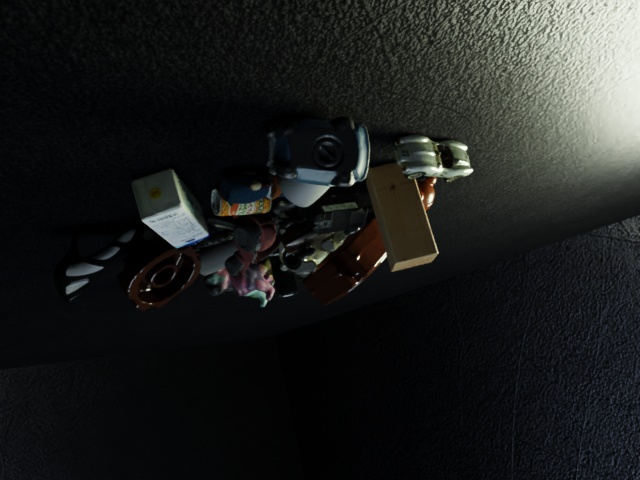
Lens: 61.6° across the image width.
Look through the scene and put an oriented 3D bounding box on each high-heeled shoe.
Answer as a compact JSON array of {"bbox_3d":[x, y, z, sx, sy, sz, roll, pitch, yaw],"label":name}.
[{"bbox_3d":[-0.399,0.050,1.083,0.248,0.145,0.086,3,173,-33],"label":"high-heeled shoe"}]

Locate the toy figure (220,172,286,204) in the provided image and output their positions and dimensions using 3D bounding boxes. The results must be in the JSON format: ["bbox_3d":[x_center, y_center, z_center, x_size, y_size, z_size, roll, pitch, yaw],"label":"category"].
[{"bbox_3d":[-0.104,-0.097,0.987,0.154,0.057,0.064,-9,-152,-35],"label":"toy figure"}]

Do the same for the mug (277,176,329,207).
[{"bbox_3d":[-0.004,-0.117,0.965,0.109,0.081,0.107,7,146,-43],"label":"mug"}]

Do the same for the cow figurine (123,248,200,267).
[{"bbox_3d":[-0.370,0.057,1.278,0.195,0.085,0.127,-28,154,37],"label":"cow figurine"}]

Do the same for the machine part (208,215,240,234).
[{"bbox_3d":[-0.193,-0.029,1.171,0.084,0.039,0.139,7,172,8],"label":"machine part"}]

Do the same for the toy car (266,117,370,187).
[{"bbox_3d":[-0.008,-0.135,0.855,0.162,0.109,0.103,-2,-179,-11],"label":"toy car"}]

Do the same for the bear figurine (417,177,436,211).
[{"bbox_3d":[0.196,-0.076,1.283,0.132,0.120,0.195,24,143,17],"label":"bear figurine"}]

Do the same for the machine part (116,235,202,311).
[{"bbox_3d":[-0.332,0.064,1.113,0.179,0.056,0.179,-38,155,-22],"label":"machine part"}]

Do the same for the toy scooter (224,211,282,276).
[{"bbox_3d":[-0.125,-0.004,1.124,0.135,0.075,0.183,-32,164,-37],"label":"toy scooter"}]

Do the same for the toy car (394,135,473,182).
[{"bbox_3d":[0.219,-0.156,1.031,0.201,0.073,0.056,-1,165,-40],"label":"toy car"}]

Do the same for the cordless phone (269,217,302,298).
[{"bbox_3d":[-0.058,0.042,1.306,0.147,0.184,0.088,-11,161,-10],"label":"cordless phone"}]

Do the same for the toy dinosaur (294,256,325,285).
[{"bbox_3d":[-0.025,0.070,1.602,0.192,0.131,0.404,-20,158,22],"label":"toy dinosaur"}]

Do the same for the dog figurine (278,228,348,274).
[{"bbox_3d":[0.001,-0.002,1.254,0.172,0.121,0.190,-29,177,28],"label":"dog figurine"}]

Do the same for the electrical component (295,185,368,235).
[{"bbox_3d":[0.017,-0.073,1.057,0.115,0.134,0.058,-6,131,-21],"label":"electrical component"}]

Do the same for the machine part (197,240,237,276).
[{"bbox_3d":[-0.226,0.027,1.304,0.243,0.079,0.079,-20,164,26],"label":"machine part"}]

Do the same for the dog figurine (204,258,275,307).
[{"bbox_3d":[-0.222,0.087,1.514,0.219,0.191,0.108,26,157,-12],"label":"dog figurine"}]

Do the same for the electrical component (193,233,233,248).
[{"bbox_3d":[-0.234,0.000,1.145,0.094,0.021,0.063,-9,-175,40],"label":"electrical component"}]

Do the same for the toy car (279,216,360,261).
[{"bbox_3d":[0.005,-0.029,1.103,0.202,0.089,0.053,-27,-178,-38],"label":"toy car"}]

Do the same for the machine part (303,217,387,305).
[{"bbox_3d":[0.070,0.050,1.253,0.201,0.087,0.201,-42,-178,-40],"label":"machine part"}]
